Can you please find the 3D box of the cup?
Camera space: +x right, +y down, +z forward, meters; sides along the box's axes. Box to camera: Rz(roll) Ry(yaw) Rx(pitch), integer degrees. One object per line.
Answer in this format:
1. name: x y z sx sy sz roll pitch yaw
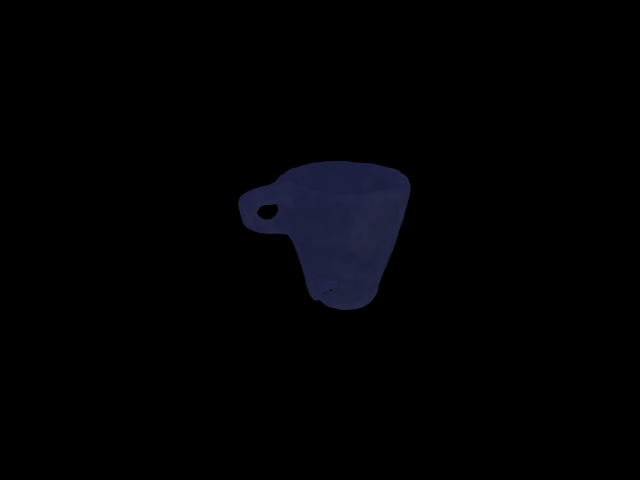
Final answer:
1. cup: 0.004 0.001 0.400 0.118 0.095 0.091 -8 23 -18
